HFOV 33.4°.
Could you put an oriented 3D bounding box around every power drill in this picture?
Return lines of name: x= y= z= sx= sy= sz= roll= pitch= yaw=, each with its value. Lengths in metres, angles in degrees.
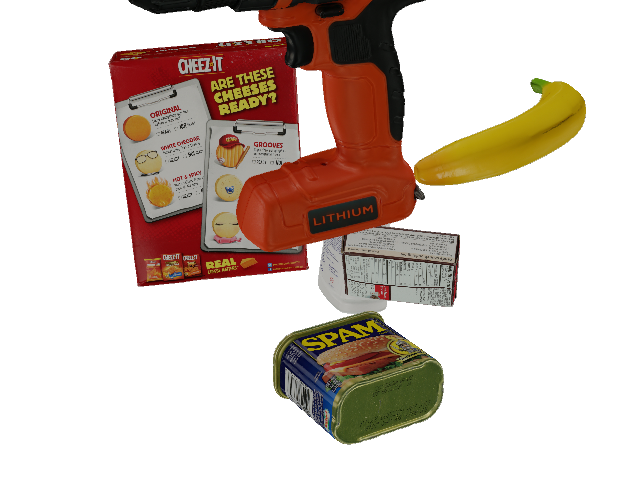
power drill: x=-0.011 y=-0.088 z=0.571 sx=0.184 sy=0.188 sz=0.057 roll=-13 pitch=36 yaw=-18

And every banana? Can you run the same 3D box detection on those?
banana: x=0.148 y=-0.080 z=0.794 sx=0.070 sy=0.037 sz=0.197 roll=-1 pitch=22 yaw=41

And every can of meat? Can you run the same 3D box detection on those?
can of meat: x=0.029 y=0.102 z=0.794 sx=0.101 sy=0.057 sz=0.084 roll=-13 pitch=28 yaw=-30

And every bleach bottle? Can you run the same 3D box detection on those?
bleach bottle: x=0.048 y=-0.048 z=1.236 sx=0.068 sy=0.251 sz=0.103 roll=-2 pitch=22 yaw=-21

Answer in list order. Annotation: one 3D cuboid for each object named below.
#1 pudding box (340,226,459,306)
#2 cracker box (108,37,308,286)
pudding box: x=0.078 y=0.024 z=1.042 sx=0.113 sy=0.039 sz=0.090 roll=5 pitch=-31 yaw=7
cracker box: x=-0.100 y=-0.073 z=0.992 sx=0.164 sy=0.214 sz=0.072 roll=-6 pitch=20 yaw=-5
